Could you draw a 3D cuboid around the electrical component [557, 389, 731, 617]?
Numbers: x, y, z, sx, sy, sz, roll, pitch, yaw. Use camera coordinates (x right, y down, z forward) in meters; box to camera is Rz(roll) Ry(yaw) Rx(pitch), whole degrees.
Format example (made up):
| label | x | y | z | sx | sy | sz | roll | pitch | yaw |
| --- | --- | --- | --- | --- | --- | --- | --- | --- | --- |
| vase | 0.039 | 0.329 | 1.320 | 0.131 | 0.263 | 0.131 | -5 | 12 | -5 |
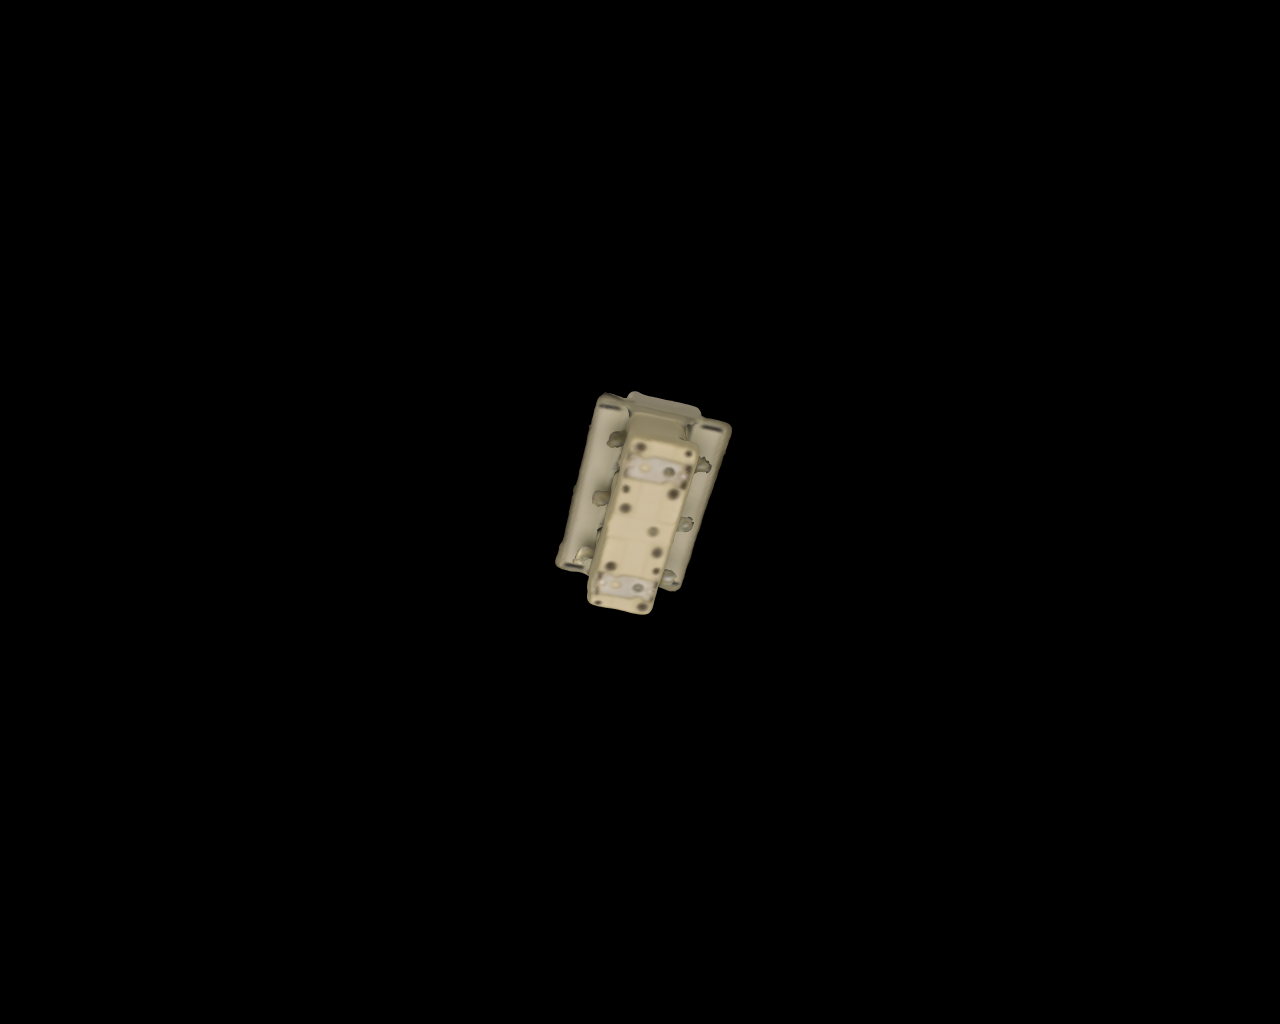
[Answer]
| label | x | y | z | sx | sy | sz | roll | pitch | yaw |
| --- | --- | --- | --- | --- | --- | --- | --- | --- | --- |
| electrical component | 0.001 | -0.003 | 0.650 | 0.079 | 0.121 | 0.063 | 13 | 28 | -7 |
